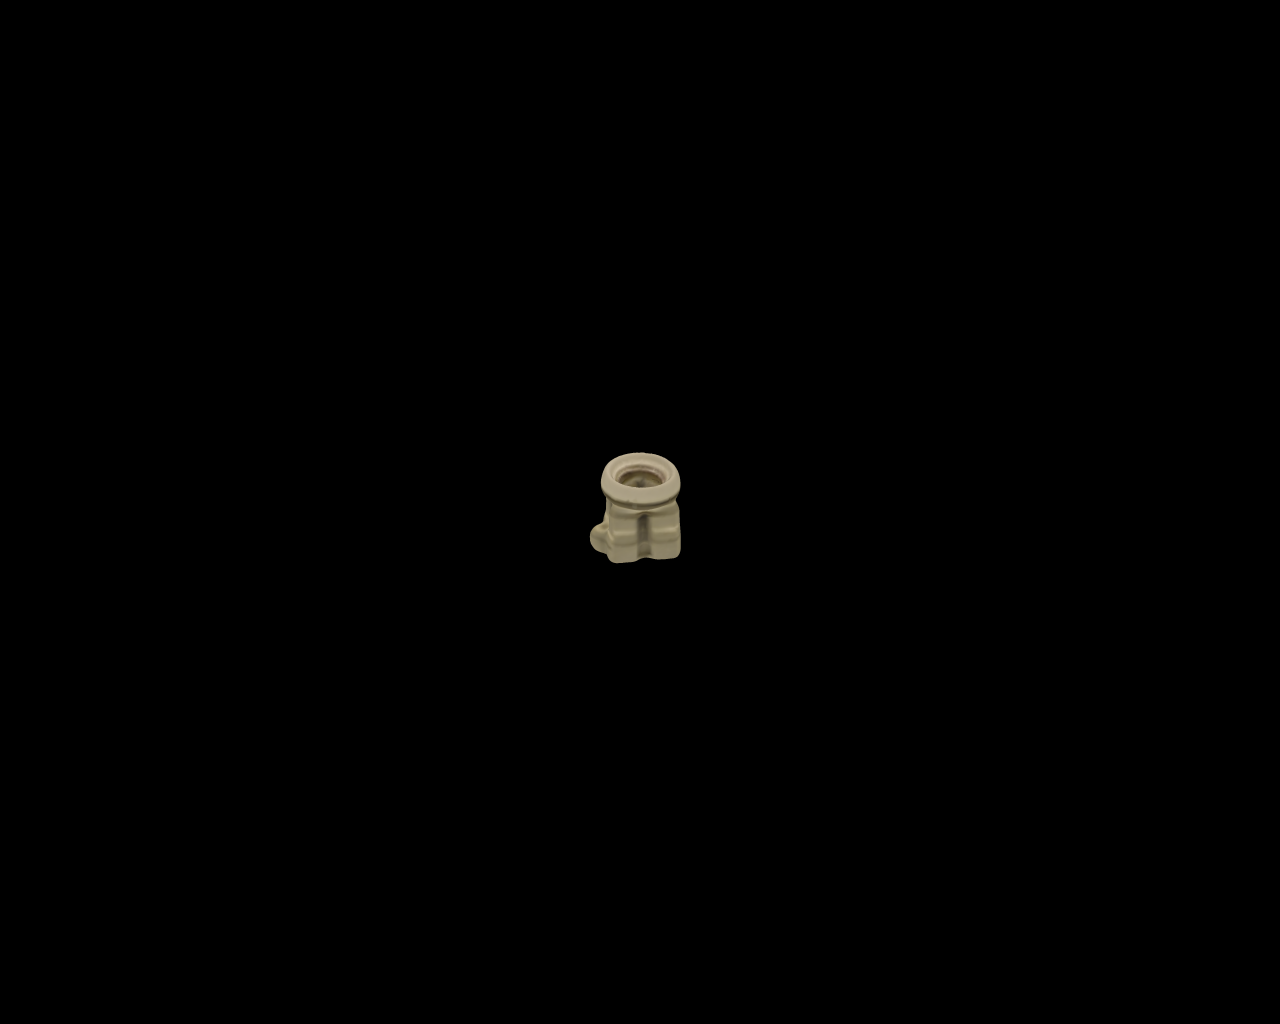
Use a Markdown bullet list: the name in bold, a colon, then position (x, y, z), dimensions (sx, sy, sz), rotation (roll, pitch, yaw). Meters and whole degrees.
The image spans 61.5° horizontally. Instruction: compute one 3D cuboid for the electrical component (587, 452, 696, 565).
- **electrical component**: position (0.001, -0.003, 0.650), dimensions (0.066, 0.055, 0.048), rotation (-5, 36, -7)
